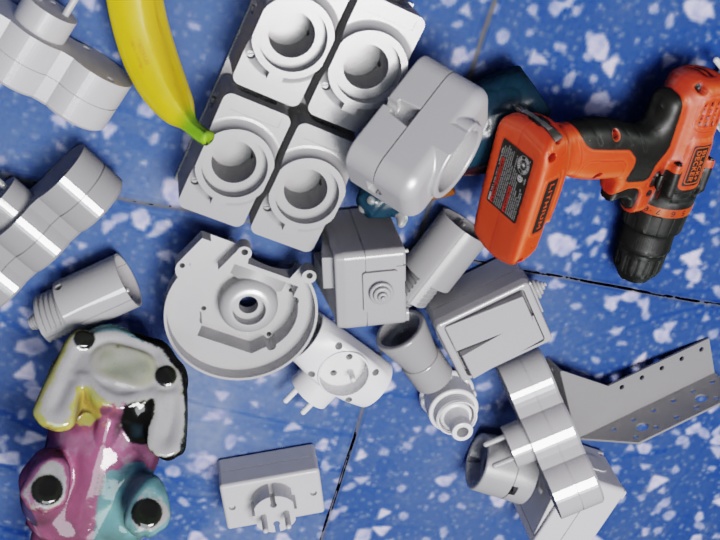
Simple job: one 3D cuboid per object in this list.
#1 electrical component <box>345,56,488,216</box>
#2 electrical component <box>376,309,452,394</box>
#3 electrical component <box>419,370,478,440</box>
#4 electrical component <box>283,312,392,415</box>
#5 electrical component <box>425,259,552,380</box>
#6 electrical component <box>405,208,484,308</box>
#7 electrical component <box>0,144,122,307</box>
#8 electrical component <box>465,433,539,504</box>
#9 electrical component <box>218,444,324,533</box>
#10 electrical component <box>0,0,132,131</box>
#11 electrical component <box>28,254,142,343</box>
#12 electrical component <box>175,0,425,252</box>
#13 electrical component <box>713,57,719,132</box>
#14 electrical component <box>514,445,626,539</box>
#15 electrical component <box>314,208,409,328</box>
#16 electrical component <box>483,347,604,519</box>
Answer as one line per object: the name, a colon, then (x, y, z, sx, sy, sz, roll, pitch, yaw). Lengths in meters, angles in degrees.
electrical component: (0.043, -0.087, 0.724, 0.059, 0.053, 0.095, 34, 78, 16)
electrical component: (0.047, 0.069, 0.874, 0.044, 0.044, 0.065, -31, 123, 6)
electrical component: (0.078, 0.116, 0.891, 0.048, 0.062, 0.048, -4, 118, -8)
electrical component: (-0.028, 0.085, 0.865, 0.077, 0.044, 0.079, 37, 105, -25)
electrical component: (0.107, 0.036, 0.855, 0.096, 0.061, 0.061, -26, 119, 4)
electrical component: (0.058, -0.004, 0.836, 0.043, 0.043, 0.081, 30, 108, -23)
electrical component: (-0.242, -0.040, 0.756, 0.138, 0.052, 0.074, -40, 117, 11)
electrical component: (0.122, 0.170, 0.932, 0.047, 0.055, 0.055, 15, 113, -14)
electrical component: (-0.072, 0.191, 0.894, 0.083, 0.075, 0.047, -9, 118, -6)
electrical component: (-0.210, -0.157, 0.701, 0.138, 0.052, 0.073, 30, 108, -23)
electrical component: (-0.209, 0.024, 0.801, 0.081, 0.043, 0.043, -24, 119, 3)
electrical component: (-0.045, -0.115, 0.749, 0.105, 0.060, 0.186, 20, 112, -19)
electrical component: (0.296, -0.139, 0.808, 0.077, 0.044, 0.079, -44, 116, 13)
electrical component: (0.178, 0.206, 0.956, 0.061, 0.061, 0.096, 20, 112, -19)
electrical component: (0.000, 0.000, 0.796, 0.061, 0.096, 0.061, -6, 118, -7)
electrical component: (0.140, 0.140, 0.889, 0.074, 0.052, 0.138, -23, 80, 2)
